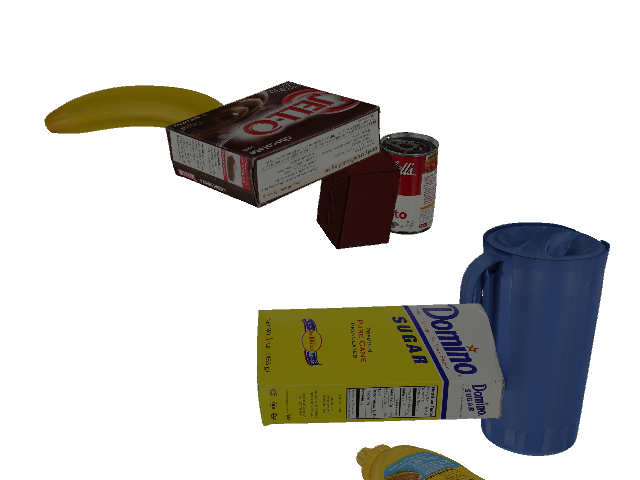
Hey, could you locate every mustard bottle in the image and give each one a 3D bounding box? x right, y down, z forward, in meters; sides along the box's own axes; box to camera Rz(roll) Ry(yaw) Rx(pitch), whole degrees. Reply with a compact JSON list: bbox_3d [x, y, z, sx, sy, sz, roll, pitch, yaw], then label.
[{"bbox_3d":[0.101,0.233,0.974,0.096,0.058,0.192,-15,24,-36],"label":"mustard bottle"}]

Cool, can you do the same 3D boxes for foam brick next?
[{"bbox_3d":[0.033,-0.040,0.943,0.051,0.078,0.053,-6,33,-21],"label":"foam brick"}]

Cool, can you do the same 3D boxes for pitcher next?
[{"bbox_3d":[0.229,0.109,1.170,0.149,0.243,0.145,5,18,12],"label":"pitcher"}]

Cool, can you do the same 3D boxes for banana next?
[{"bbox_3d":[-0.151,-0.111,0.956,0.198,0.037,0.069,12,48,20],"label":"banana"}]

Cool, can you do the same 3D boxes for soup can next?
[{"bbox_3d":[0.100,-0.066,1.239,0.068,0.102,0.068,1,27,-1],"label":"soup can"}]

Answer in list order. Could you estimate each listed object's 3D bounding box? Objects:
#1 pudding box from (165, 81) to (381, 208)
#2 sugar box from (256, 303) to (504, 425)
[{"bbox_3d":[-0.029,-0.066,0.700,0.113,0.039,0.090,-29,34,-35],"label":"pudding box"},{"bbox_3d":[0.041,0.090,0.796,0.176,0.048,0.093,-4,35,0],"label":"sugar box"}]
